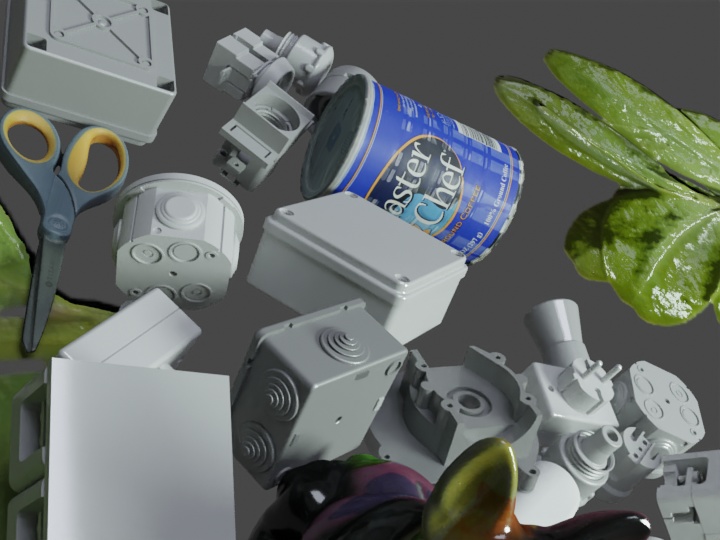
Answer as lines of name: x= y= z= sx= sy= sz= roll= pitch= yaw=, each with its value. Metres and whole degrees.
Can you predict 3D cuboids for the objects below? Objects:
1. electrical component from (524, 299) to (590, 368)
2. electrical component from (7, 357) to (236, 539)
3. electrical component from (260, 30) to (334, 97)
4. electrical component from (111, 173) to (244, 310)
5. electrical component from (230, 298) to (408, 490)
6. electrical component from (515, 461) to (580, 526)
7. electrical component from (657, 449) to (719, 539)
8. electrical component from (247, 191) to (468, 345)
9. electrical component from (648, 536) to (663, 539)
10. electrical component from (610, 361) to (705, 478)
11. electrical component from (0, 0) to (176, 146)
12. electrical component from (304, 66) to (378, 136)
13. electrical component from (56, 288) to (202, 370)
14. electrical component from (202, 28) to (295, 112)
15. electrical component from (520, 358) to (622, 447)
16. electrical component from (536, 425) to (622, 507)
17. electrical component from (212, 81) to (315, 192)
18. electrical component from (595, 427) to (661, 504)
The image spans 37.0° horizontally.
electrical component: x=0.157 y=0.061 z=0.835 sx=0.044 sy=0.044 sz=0.065 roll=11 pitch=49 yaw=-32
electrical component: x=-0.110 y=0.124 z=0.491 sx=0.089 sy=0.062 sz=0.150 roll=10 pitch=63 yaw=-33
electrical component: x=-0.056 y=-0.179 z=0.902 sx=0.062 sy=0.048 sz=0.048 roll=31 pitch=37 yaw=0
electrical component: x=-0.112 y=-0.016 z=0.658 sx=0.080 sy=0.080 sz=0.051 roll=20 pitch=45 yaw=-24
electrical component: x=-0.027 y=0.072 z=0.622 sx=0.048 sy=0.099 sz=0.100 roll=42 pitch=35 yaw=26
electrical component: x=0.116 y=0.171 z=0.682 sx=0.079 sy=0.044 sz=0.077 roll=48 pitch=38 yaw=13
electrical component: x=0.249 y=0.174 z=0.747 sx=0.089 sy=0.056 sz=0.050 roll=65 pitch=31 yaw=-21
electrical component: x=0.000 y=0.000 z=0.718 sx=0.109 sy=0.056 sz=0.109 roll=30 pitch=23 yaw=19
electrical component: x=0.191 y=0.202 z=0.709 sx=0.083 sy=0.047 sz=0.075 roll=33 pitch=37 yaw=-8
electrical component: x=0.218 y=0.114 z=0.821 sx=0.080 sy=0.051 sz=0.080 roll=23 pitch=40 yaw=-20
electrical component: x=-0.190 y=-0.153 z=0.753 sx=0.109 sy=0.056 sz=0.108 roll=15 pitch=43 yaw=-29
electrical component: x=-0.015 y=-0.133 z=0.881 sx=0.055 sy=0.055 sz=0.047 roll=38 pitch=41 yaw=-1
electrical component: x=-0.120 y=0.065 z=0.593 sx=0.076 sy=0.047 sz=0.083 roll=43 pitch=37 yaw=5
electrical component: x=-0.086 y=-0.157 z=0.854 sx=0.055 sy=0.048 sz=0.066 roll=35 pitch=36 yaw=7
electrical component: x=0.156 y=0.089 z=0.773 sx=0.066 sy=0.076 sz=0.047 roll=13 pitch=44 yaw=-30
electrical component: x=0.154 y=0.130 z=0.741 sx=0.048 sy=0.062 sz=0.048 roll=23 pitch=40 yaw=-20
electrical component: x=-0.073 y=-0.095 z=0.785 sx=0.042 sy=0.063 sz=0.081 roll=39 pitch=37 yaw=-1
electrical component: x=0.188 y=0.140 z=0.773 sx=0.040 sy=0.046 sz=0.040 roll=23 pitch=40 yaw=-21
